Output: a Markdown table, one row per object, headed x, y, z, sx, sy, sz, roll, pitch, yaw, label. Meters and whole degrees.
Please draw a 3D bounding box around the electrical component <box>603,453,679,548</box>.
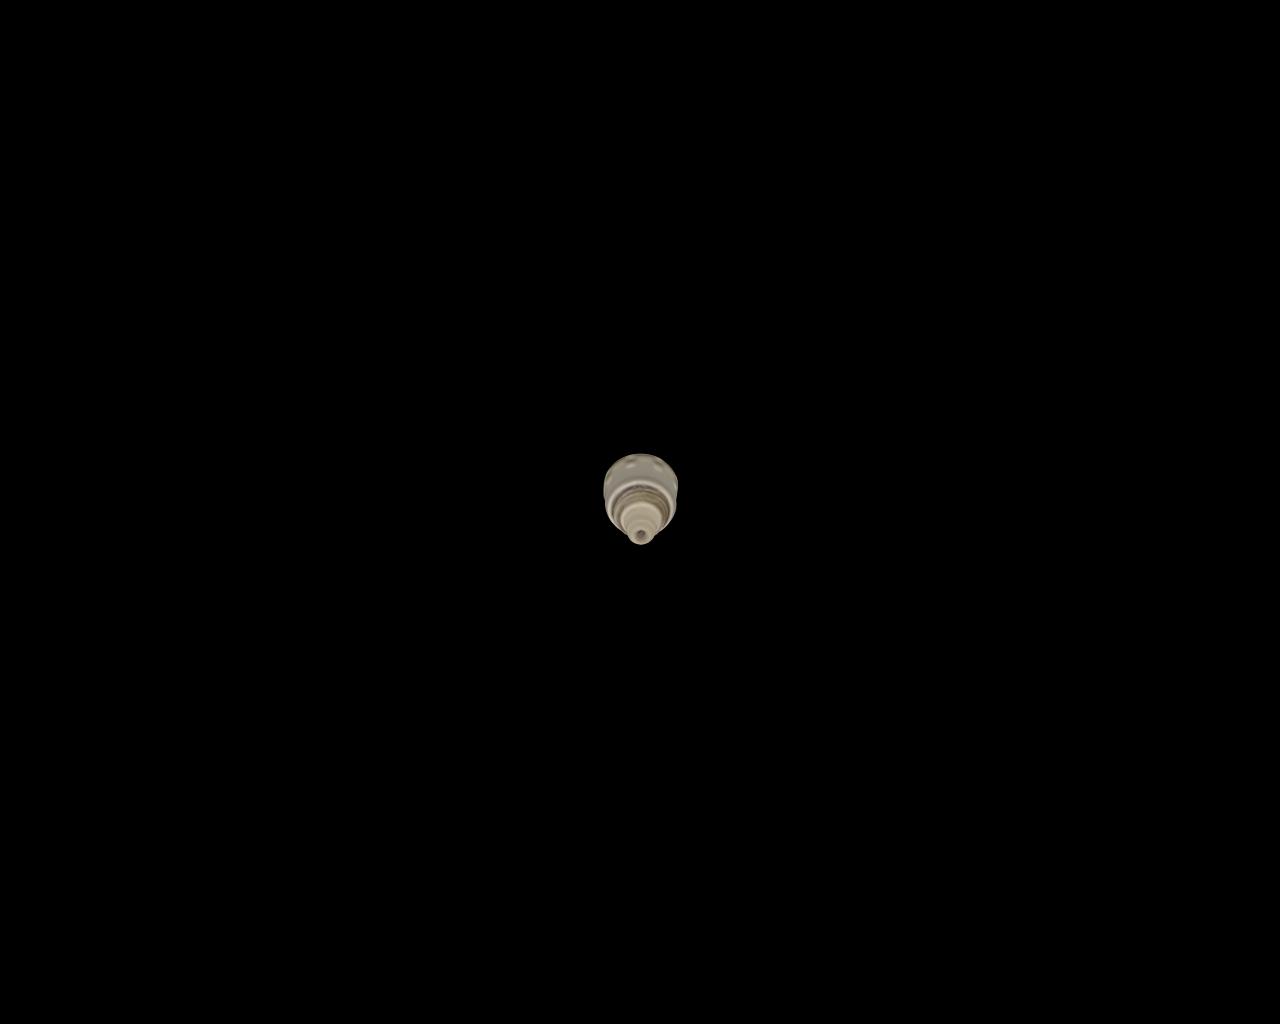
| x | y | z | sx | sy | sz | roll | pitch | yaw | label |
| --- | --- | --- | --- | --- | --- | --- | --- | --- | --- |
| 0.001 | -0.003 | 0.650 | 0.048 | 0.048 | 0.062 | 0 | 34 | 0 | electrical component |
